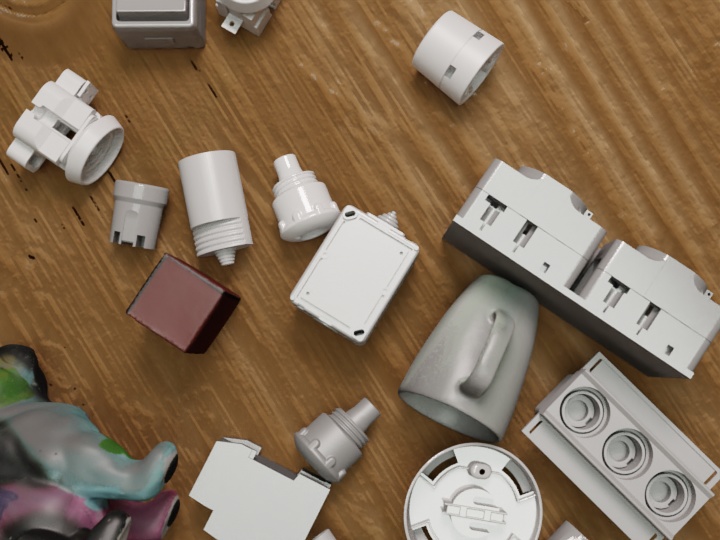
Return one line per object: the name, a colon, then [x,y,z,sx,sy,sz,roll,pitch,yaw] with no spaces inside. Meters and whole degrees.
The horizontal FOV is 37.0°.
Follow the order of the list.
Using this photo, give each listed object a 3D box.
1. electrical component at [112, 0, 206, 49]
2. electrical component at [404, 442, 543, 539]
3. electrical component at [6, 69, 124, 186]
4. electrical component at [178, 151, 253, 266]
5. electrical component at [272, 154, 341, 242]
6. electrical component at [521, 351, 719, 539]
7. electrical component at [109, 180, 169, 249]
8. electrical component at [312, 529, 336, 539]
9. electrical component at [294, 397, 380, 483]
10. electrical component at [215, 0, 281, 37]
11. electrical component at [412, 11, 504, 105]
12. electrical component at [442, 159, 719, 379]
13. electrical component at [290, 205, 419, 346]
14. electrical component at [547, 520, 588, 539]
electrical component: [-0.150,-0.219,0.801,0.062,0.061,0.096,0,85,0]
electrical component: [0.079,0.171,0.765,0.099,0.064,0.099,0,85,0]
electrical component: [-0.212,-0.099,0.793,0.057,0.058,0.078,34,86,6]
electrical component: [-0.105,-0.043,0.795,0.043,0.043,0.081,-12,85,-1]
electrical component: [-0.045,-0.055,0.796,0.048,0.048,0.062,-22,78,-2]
electrical component: [0.184,0.129,0.769,0.121,0.063,0.078,45,87,4]
electrical component: [-0.165,-0.041,0.797,0.040,0.040,0.046,10,91,1]
electrical component: [-0.012,0.216,0.772,0.043,0.043,0.062,-35,84,-3]
electrical component: [-0.013,0.120,0.781,0.062,0.048,0.048,-42,86,-10]
electrical component: [-0.083,-0.210,0.803,0.048,0.055,0.066,30,86,3]
electrical component: [0.072,-0.159,0.799,0.047,0.055,0.055,38,86,7]
electrical component: [0.155,-0.001,0.759,0.186,0.105,0.060,34,86,3]
electrical component: [0.000,0.000,0.782,0.062,0.061,0.096,31,84,4]
electrical component: [0.151,0.235,0.770,0.079,0.043,0.077,44,87,4]
